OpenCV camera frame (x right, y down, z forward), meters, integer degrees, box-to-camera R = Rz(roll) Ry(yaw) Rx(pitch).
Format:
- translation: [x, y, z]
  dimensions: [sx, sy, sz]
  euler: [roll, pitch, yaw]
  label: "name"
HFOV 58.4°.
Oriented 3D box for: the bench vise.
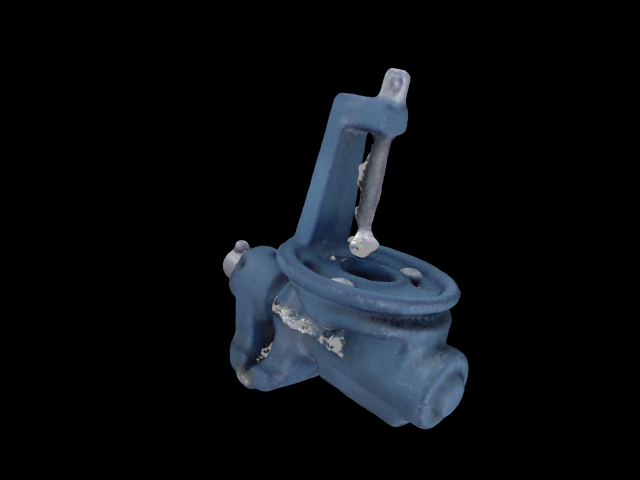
- translation: [-0.002, 0.002, 0.389]
  dimensions: [0.206, 0.220, 0.122]
  euler: [2, 5, 26]
  label: "bench vise"
